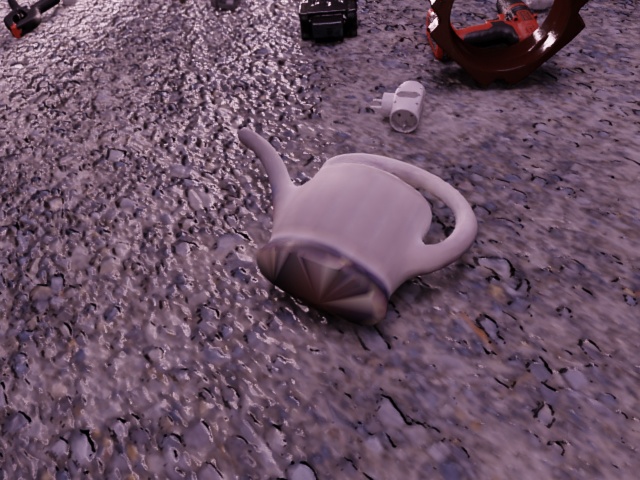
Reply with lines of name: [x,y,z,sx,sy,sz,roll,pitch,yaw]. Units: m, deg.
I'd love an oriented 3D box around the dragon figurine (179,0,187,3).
dragon figurine: [-0.379,-0.747,1.232,0.123,0.237,0.419,-18,46,-15]

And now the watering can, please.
watering can: [0.002,-0.031,0.610,0.349,0.101,0.229,19,53,22]
